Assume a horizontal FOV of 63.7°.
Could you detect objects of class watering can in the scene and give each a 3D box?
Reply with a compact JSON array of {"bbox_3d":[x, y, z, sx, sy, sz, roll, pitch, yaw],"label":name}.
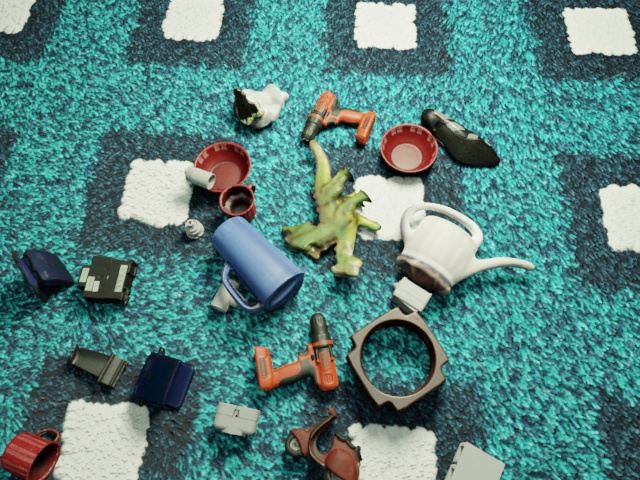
[{"bbox_3d":[0.342,0.043,1.294,0.350,0.102,0.227,33,71,15],"label":"watering can"}]

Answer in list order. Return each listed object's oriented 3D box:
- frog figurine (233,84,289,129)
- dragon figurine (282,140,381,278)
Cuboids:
[{"bbox_3d":[-0.174,-0.401,1.526,0.138,0.120,0.162,26,34,21],"label":"frog figurine"},{"bbox_3d":[0.004,-0.069,1.363,0.243,0.120,0.417,-35,62,-5],"label":"dragon figurine"}]
